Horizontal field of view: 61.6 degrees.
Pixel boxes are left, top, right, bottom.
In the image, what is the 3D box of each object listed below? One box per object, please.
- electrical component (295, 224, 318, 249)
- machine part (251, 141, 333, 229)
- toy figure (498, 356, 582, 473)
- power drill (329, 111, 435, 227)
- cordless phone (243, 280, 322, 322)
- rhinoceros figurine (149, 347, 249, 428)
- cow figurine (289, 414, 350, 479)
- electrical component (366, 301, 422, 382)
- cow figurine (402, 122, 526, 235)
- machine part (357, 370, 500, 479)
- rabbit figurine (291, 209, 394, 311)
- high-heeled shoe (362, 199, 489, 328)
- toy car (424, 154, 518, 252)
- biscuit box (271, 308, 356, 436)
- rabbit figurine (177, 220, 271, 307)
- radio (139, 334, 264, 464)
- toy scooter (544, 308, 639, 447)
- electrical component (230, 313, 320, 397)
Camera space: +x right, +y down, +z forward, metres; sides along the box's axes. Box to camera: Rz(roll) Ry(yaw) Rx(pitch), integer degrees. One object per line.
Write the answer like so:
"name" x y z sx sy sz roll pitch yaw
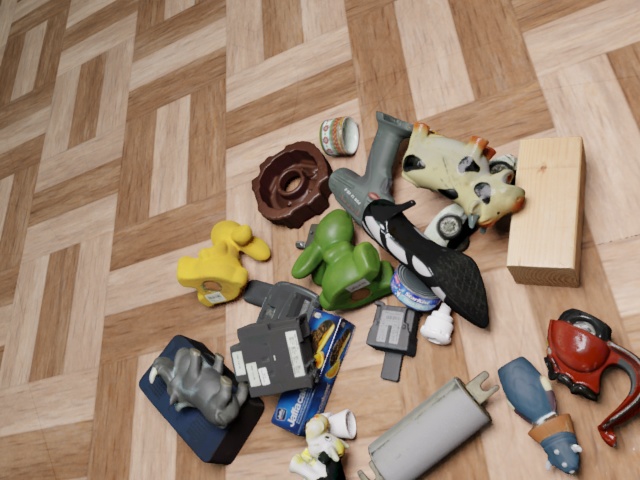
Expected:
"electrical component" -0.002 -0.003 1.020 0.094 0.021 0.063 2 69 30
"machine part" -0.052 -0.110 1.077 0.179 0.056 0.179 -12 61 23
"toy figure" 0.300 0.233 0.724 0.058 0.064 0.154 -14 59 -21
"power drill" 0.123 -0.109 0.943 0.232 0.086 0.207 38 118 42
"cordless phone" -0.096 0.141 0.983 0.184 0.088 0.146 10 74 44
"rhinoceros figurine" -0.206 0.243 0.907 0.191 0.073 0.112 24 90 31
"cow figurine" 0.005 0.351 0.803 0.098 0.068 0.167 15 97 23
"electrical component" 0.115 0.162 0.864 0.075 0.047 0.119 7 70 32
"cow figurine" 0.211 -0.091 0.806 0.195 0.085 0.127 26 96 32
"machine part" 0.156 0.277 0.770 0.243 0.079 0.079 -41 55 5
"rabbit figurine" 0.037 0.032 0.936 0.159 0.121 0.170 -35 52 24
"high-heeled shoe" 0.154 0.040 0.841 0.086 0.145 0.248 -28 87 -29
"toy car" 0.251 -0.055 0.873 0.201 0.073 0.056 -48 55 2
"biscuit box" -0.010 0.221 0.897 0.063 0.059 0.202 13 75 32
"rabbit figurine" -0.187 0.023 1.057 0.162 0.121 0.173 -24 39 26
"radio" -0.217 0.282 0.977 0.230 0.073 0.131 32 84 34
"toy scooter" 0.369 0.183 0.701 0.184 0.075 0.135 32 86 31
"electrical component" -0.076 0.183 0.853 0.134 0.058 0.115 -12 85 16
